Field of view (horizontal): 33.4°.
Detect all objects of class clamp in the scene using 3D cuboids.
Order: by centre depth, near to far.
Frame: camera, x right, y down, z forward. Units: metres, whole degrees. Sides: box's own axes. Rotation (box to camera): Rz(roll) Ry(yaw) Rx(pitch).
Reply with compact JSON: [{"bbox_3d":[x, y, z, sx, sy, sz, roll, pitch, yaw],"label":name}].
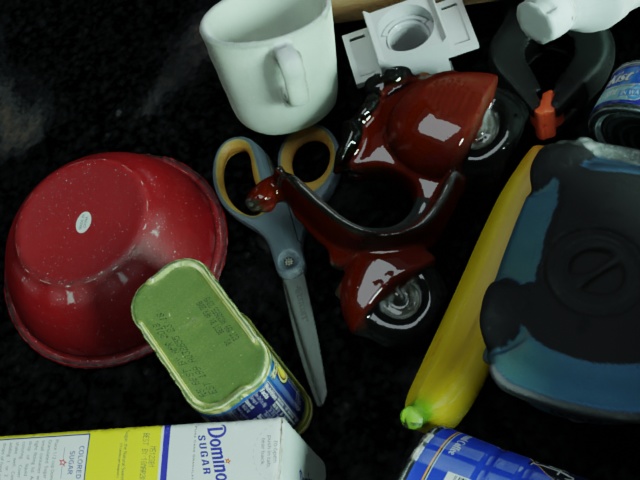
[{"bbox_3d":[0.161,-0.143,0.692,0.120,0.039,0.171,-10,58,17],"label":"clamp"}]

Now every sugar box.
[{"bbox_3d":[-0.092,0.135,0.585,0.176,0.093,0.048,-4,62,15],"label":"sugar box"}]

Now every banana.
[{"bbox_3d":[0.092,0.036,0.599,0.037,0.070,0.197,25,61,7],"label":"banana"}]

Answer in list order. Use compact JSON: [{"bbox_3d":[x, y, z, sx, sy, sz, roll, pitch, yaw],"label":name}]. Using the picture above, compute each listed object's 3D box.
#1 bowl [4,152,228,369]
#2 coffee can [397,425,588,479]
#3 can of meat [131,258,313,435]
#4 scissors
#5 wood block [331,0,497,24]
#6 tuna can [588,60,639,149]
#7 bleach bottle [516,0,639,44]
[{"bbox_3d":[-0.144,0.000,0.696,0.162,0.055,0.162,-7,62,13],"label":"bowl"},{"bbox_3d":[0.106,0.160,0.507,0.140,0.102,0.102,16,68,24],"label":"coffee can"},{"bbox_3d":[-0.058,0.069,0.616,0.057,0.084,0.102,-37,59,-6],"label":"can of meat"},{"bbox_3d":[-0.004,0.001,0.676,0.096,0.016,0.202,-31,59,-1],"label":"scissors"},{"bbox_3d":[0.042,-0.210,0.710,0.206,0.090,0.090,-2,58,27],"label":"wood block"},{"bbox_3d":[0.198,-0.063,0.609,0.086,0.086,0.033,26,75,26],"label":"tuna can"},{"bbox_3d":[0.222,-0.195,0.648,0.250,0.068,0.103,-38,33,-19],"label":"bleach bottle"}]
